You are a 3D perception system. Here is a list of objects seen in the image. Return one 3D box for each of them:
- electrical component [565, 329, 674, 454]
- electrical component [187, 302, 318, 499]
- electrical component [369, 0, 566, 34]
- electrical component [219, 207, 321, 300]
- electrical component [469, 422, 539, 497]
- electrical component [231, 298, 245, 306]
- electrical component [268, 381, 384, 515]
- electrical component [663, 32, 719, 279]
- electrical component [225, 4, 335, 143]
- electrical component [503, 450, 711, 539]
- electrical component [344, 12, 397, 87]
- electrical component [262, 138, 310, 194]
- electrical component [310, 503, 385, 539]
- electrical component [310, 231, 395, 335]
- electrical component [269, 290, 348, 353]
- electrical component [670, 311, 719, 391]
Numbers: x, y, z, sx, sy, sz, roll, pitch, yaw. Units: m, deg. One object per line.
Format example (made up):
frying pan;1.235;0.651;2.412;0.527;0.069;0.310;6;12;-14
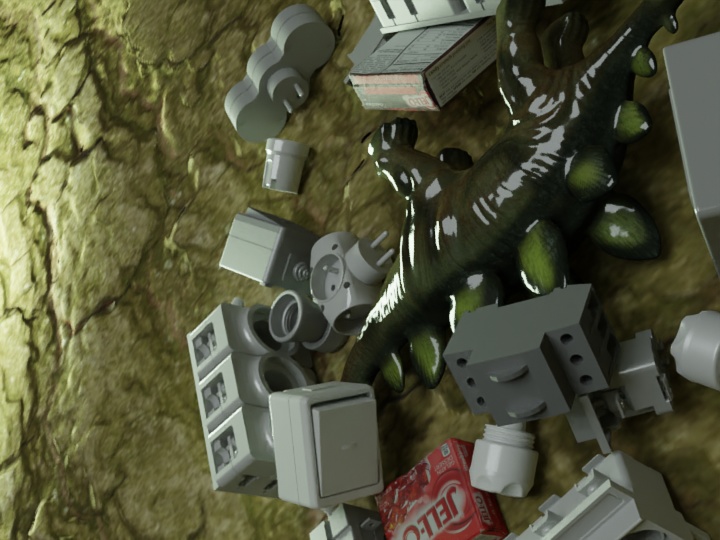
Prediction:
electrical component;0.155;0.067;0.651;0.064;0.042;0.081;-19;22;21
electrical component;-0.081;0.107;0.898;0.062;0.089;0.150;-42;48;32
electrical component;0.096;-0.240;0.802;0.186;0.060;0.105;5;43;50
electrical component;-0.069;-0.015;0.952;0.096;0.062;0.061;18;91;51
electrical component;0.098;0.119;0.720;0.043;0.043;0.062;2;77;50
electrical component;-0.121;0.066;0.998;0.043;0.043;0.081;4;79;50
electrical component;-0.022;0.133;0.786;0.061;0.062;0.096;-4;93;55
electrical component;0.211;-0.061;0.596;0.056;0.109;0.108;-13;64;21
electrical component;-0.072;-0.177;1.023;0.138;0.052;0.073;-53;43;22
electrical component;0.133;0.170;0.642;0.121;0.079;0.063;-50;22;25
electrical component;0.029;-0.179;0.914;0.081;0.042;0.063;-55;46;22
electrical component;-0.071;-0.097;1.003;0.040;0.040;0.046;12;92;51
electrical component;-0.006;0.213;0.807;0.066;0.048;0.055;-48;38;28
electrical component;0.000;0.000;0.879;0.079;0.044;0.077;-44;47;31
electrical component;-0.042;0.044;0.903;0.045;0.055;0.045;-21;61;44
electrical component;0.213;0.049;0.611;0.062;0.043;0.043;20;92;49
